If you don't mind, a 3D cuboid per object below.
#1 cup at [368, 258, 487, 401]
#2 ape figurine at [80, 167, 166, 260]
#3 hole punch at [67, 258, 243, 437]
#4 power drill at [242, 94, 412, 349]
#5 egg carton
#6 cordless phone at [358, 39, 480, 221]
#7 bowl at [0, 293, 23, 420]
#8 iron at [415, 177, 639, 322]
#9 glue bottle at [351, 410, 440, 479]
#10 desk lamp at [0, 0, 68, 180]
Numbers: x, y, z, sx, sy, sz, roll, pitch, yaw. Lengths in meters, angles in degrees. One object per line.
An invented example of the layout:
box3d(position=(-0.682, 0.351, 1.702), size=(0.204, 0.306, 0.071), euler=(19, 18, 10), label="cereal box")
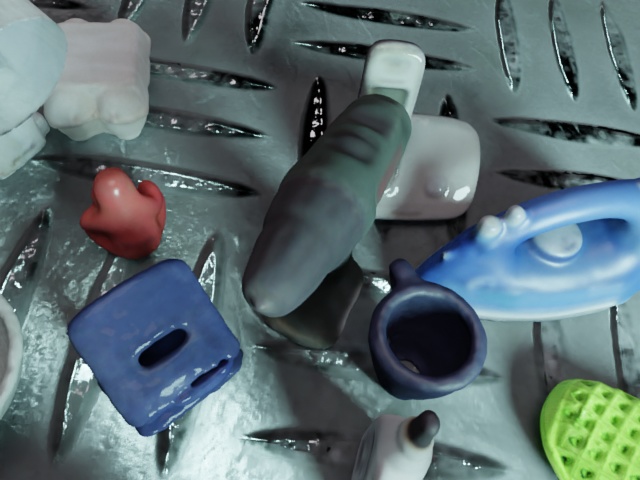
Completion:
box3d(position=(0.075, 0.083, 0.477), size=(0.092, 0.095, 0.117), euler=(-10, 60, -14), label="cup")
box3d(position=(-0.178, -0.030, 0.516), size=(0.078, 0.092, 0.076), euler=(-16, 61, -17), label="ape figurine")
box3d(position=(-0.124, 0.084, 0.452), size=(0.109, 0.091, 0.101), euler=(-35, 68, -26), label="hole punch")
box3d(position=(0.004, 0.002, 0.452), size=(0.075, 0.208, 0.230), euler=(23, 57, 7), label="power drill")
box3d(position=(-0.236, -0.175, 0.615), size=(0.107, 0.069, 0.150), euler=(-4, 58, -10), label="egg carton")
box3d(position=(0.092, -0.101, 0.544), size=(0.147, 0.185, 0.094), euler=(0, 57, -8), label="cordless phone")
box3d(position=(-0.299, 0.107, 0.422), size=(0.167, 0.075, 0.167), euler=(4, 57, -5), label="bowl")
box3d(position=(0.207, -0.002, 0.522), size=(0.258, 0.141, 0.118), euler=(-10, 59, -14), label="iron")
box3d(position=(0.052, 0.147, 0.386), size=(0.037, 0.173, 0.078), euler=(17, 57, 4), label="glue bottle")
box3d(position=(-0.318, -0.147, 0.499), size=(0.203, 0.213, 0.118), euler=(30, 59, 12), label="desk lamp")
